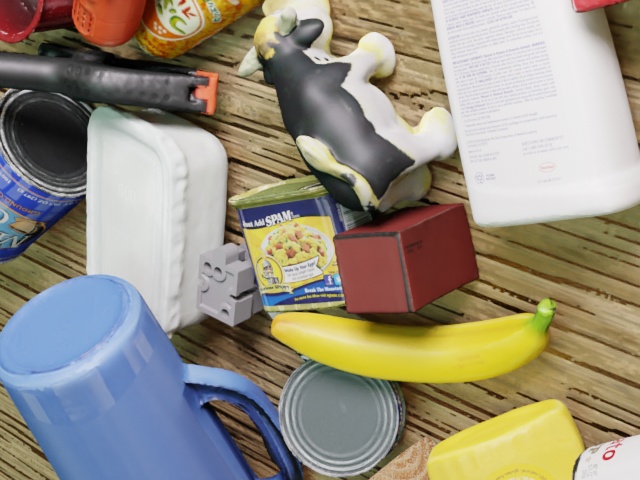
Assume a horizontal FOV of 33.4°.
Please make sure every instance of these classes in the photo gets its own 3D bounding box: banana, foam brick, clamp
[{"bbox_3d":[0.065,0.064,0.687,0.198,0.037,0.069,-7,128,29],"label":"banana"},{"bbox_3d":[0.055,0.011,0.671,0.051,0.078,0.053,-4,101,41],"label":"foam brick"},{"bbox_3d":[-0.175,-0.119,0.775,0.210,0.164,0.036,13,106,25],"label":"clamp"}]

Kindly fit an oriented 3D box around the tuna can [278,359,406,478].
[{"bbox_3d":[0.016,0.120,0.746,0.086,0.033,0.086,-1,88,16],"label":"tuna can"}]

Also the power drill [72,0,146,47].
[{"bbox_3d":[-0.160,-0.243,0.680,0.188,0.057,0.185,54,145,18],"label":"power drill"}]

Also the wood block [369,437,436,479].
[{"bbox_3d":[0.024,0.242,0.768,0.091,0.090,0.206,51,130,12],"label":"wood block"}]

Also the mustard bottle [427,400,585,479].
[{"bbox_3d":[0.147,0.204,0.667,0.096,0.058,0.191,-25,90,11],"label":"mustard bottle"}]

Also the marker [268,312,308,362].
[{"bbox_3d":[0.003,0.094,0.780,0.121,0.020,0.020,53,130,12],"label":"marker"}]

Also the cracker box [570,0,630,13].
[{"bbox_3d":[0.180,-0.231,0.488,0.164,0.071,0.214,-7,102,42],"label":"cracker box"}]

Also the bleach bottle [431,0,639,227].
[{"bbox_3d":[0.110,-0.137,0.585,0.103,0.067,0.251,-7,99,40],"label":"bleach bottle"}]

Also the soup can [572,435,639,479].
[{"bbox_3d":[0.203,0.140,0.601,0.102,0.068,0.068,-26,88,42],"label":"soup can"}]

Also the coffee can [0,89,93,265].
[{"bbox_3d":[-0.251,-0.052,0.881,0.141,0.102,0.103,-32,84,41],"label":"coffee can"}]

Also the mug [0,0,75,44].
[{"bbox_3d":[-0.198,-0.199,0.800,0.117,0.081,0.093,5,108,38],"label":"mug"}]

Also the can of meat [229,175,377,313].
[{"bbox_3d":[-0.005,0.001,0.729,0.102,0.057,0.084,-7,102,40],"label":"can of meat"}]

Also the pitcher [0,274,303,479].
[{"bbox_3d":[-0.125,0.141,0.779,0.145,0.149,0.243,17,141,40],"label":"pitcher"}]
